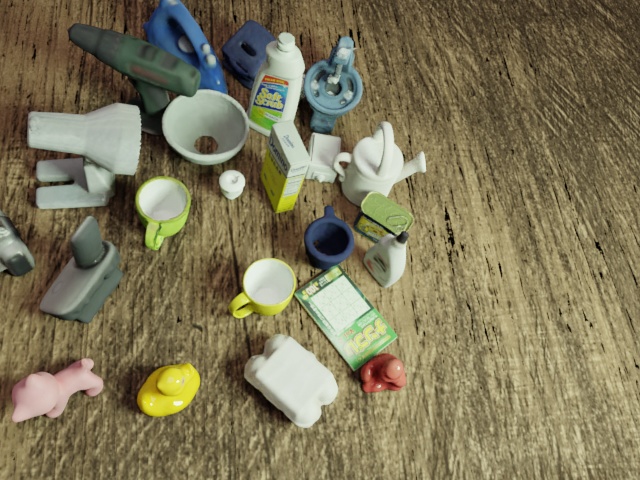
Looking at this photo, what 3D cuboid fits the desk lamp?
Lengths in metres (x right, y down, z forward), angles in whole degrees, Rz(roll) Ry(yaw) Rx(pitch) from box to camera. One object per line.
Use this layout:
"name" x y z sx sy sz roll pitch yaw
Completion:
"desk lamp" -0.403 -0.146 0.985 0.203 0.118 0.213 -6 -24 -14

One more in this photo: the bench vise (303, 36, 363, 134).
"bench vise" 0.027 -0.354 1.168 0.121 0.207 0.219 0 -25 -11

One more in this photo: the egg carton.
"egg carton" -0.047 0.232 0.956 0.150 0.107 0.069 39 -26 9

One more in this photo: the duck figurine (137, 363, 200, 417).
"duck figurine" -0.241 0.232 0.908 0.105 0.077 0.086 -31 -16 -23

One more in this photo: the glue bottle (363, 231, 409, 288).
"glue bottle" 0.128 0.024 1.033 0.037 0.078 0.173 -35 -15 -24

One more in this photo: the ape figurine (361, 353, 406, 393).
"ape figurine" 0.115 0.226 0.979 0.078 0.076 0.092 32 -27 5

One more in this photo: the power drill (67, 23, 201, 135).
"power drill" -0.339 -0.294 1.073 0.229 0.075 0.208 13 -27 -5

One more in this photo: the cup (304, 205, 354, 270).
"cup" 0.010 0.004 1.063 0.092 0.118 0.095 3 -26 -10

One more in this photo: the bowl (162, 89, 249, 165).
"bowl" -0.224 -0.210 1.130 0.167 0.167 0.074 0 -25 -11

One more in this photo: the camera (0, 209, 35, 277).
"camera" -0.570 0.008 0.942 0.137 0.143 0.101 -34 -15 -23

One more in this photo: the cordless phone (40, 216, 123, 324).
"cordless phone" -0.390 0.045 0.912 0.094 0.148 0.185 23 -28 1

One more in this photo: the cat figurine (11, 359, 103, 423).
"cat figurine" -0.402 0.221 0.863 0.128 0.067 0.117 -32 -16 -23

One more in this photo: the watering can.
"watering can" 0.116 -0.152 1.104 0.173 0.101 0.194 -16 -21 -18

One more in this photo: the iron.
"iron" -0.261 -0.396 1.175 0.119 0.258 0.141 -32 -16 -23

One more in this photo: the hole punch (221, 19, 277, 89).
"hole punch" -0.147 -0.398 1.227 0.101 0.108 0.091 -41 -12 -25
